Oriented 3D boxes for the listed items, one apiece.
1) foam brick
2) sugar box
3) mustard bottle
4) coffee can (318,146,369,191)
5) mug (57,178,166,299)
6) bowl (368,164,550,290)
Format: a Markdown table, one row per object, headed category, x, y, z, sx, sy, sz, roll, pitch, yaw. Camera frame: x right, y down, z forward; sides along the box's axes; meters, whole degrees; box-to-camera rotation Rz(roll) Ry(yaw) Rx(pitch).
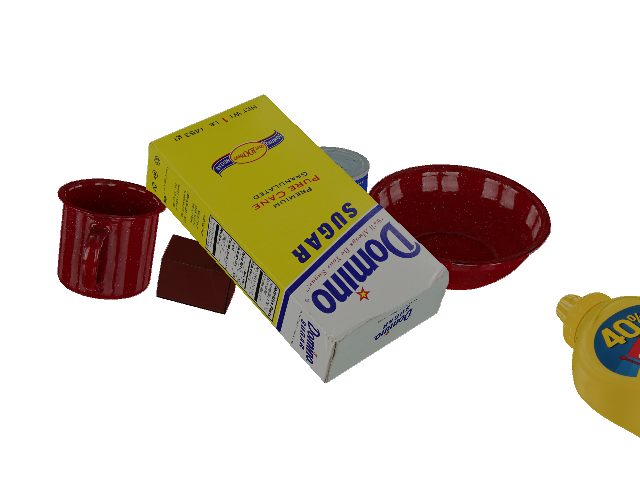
| category | x | y | z | sx | sy | sz | roll | pitch | yaw |
| --- | --- | --- | --- | --- | --- | --- | --- | --- | --- |
| foam brick | -0.129 | 0.036 | 1.130 | 0.078 | 0.051 | 0.053 | 15 | 31 | 2 |
| sugar box | -0.016 | -0.008 | 0.632 | 0.093 | 0.048 | 0.176 | -29 | 58 | -32 |
| mustard bottle | 0.208 | 0.081 | 0.633 | 0.096 | 0.058 | 0.192 | -20 | 32 | -21 |
| coffee can | 0.007 | -0.034 | 1.339 | 0.103 | 0.140 | 0.103 | 2 | 27 | -1 |
| mug | -0.186 | 0.004 | 0.922 | 0.093 | 0.081 | 0.117 | 9 | 21 | -4 |
| bowl | 0.118 | -0.005 | 0.943 | 0.162 | 0.055 | 0.162 | 2 | 35 | -2 |
